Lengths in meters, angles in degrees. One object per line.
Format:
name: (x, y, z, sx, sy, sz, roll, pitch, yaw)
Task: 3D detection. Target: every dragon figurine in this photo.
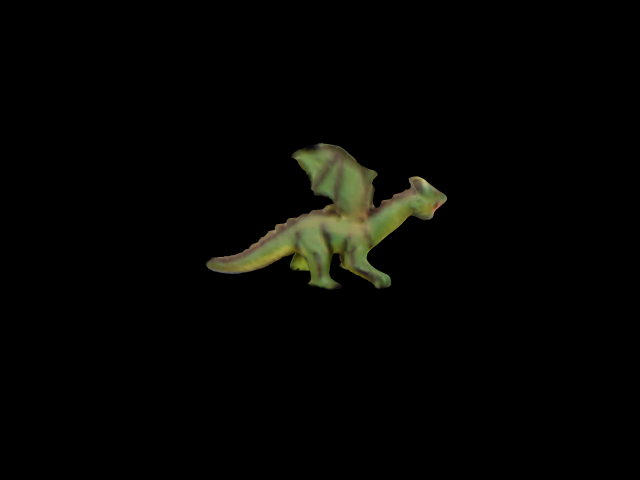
dragon figurine: (0.003, -0.043, 0.850, 0.410, 0.239, 0.124, 1, 20, 2)
